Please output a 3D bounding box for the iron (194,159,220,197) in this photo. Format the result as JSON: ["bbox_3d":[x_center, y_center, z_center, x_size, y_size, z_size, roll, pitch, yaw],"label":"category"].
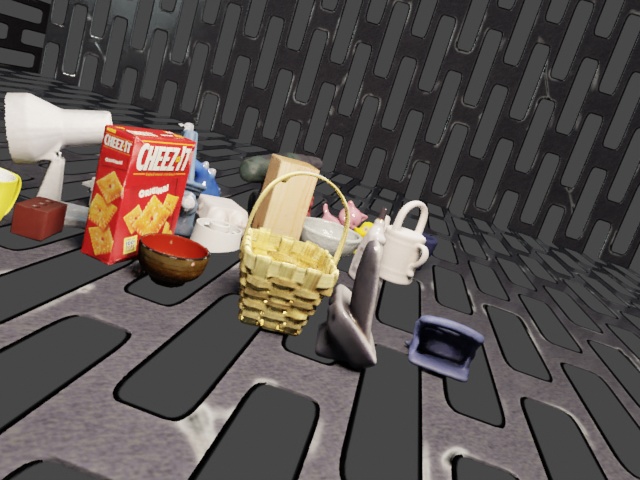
[{"bbox_3d":[-0.337,-0.148,1.371,0.259,0.141,0.118,13,14,-20],"label":"iron"}]

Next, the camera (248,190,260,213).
[{"bbox_3d":[-0.125,-0.105,1.558,0.137,0.101,0.142,11,15,-26],"label":"camera"}]

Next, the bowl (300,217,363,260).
[{"bbox_3d":[0.012,0.005,1.347,0.167,0.075,0.167,17,13,-4],"label":"bowl"}]

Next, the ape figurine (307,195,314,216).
[{"bbox_3d":[-0.045,-0.093,1.635,0.076,0.092,0.078,23,14,21],"label":"ape figurine"}]

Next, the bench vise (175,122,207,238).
[{"bbox_3d":[-0.272,-0.123,1.178,0.122,0.220,0.206,5,18,-44],"label":"bench vise"}]

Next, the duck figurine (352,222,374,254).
[{"bbox_3d":[0.125,-0.004,1.504,0.105,0.086,0.077,11,14,-25],"label":"duck figurine"}]

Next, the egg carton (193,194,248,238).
[{"bbox_3d":[-0.227,-0.053,1.282,0.107,0.069,0.149,8,16,-35],"label":"egg carton"}]

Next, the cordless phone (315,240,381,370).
[{"bbox_3d":[0.062,0.082,0.851,0.094,0.185,0.147,16,13,-6],"label":"cordless phone"}]

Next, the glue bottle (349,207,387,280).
[{"bbox_3d":[0.114,0.012,1.234,0.037,0.173,0.078,11,15,-27],"label":"glue bottle"}]

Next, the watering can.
[{"bbox_3d":[0.192,-0.004,1.353,0.172,0.194,0.101,25,15,28],"label":"watering can"}]

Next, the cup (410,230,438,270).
[{"bbox_3d":[0.257,0.027,1.530,0.091,0.095,0.118,19,13,6],"label":"cup"}]

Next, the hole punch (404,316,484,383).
[{"bbox_3d":[0.198,0.160,0.919,0.108,0.091,0.101,19,13,6],"label":"hole punch"}]

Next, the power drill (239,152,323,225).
[{"bbox_3d":[-0.105,-0.117,1.396,0.230,0.208,0.075,4,19,-46],"label":"power drill"}]

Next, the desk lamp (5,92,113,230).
[{"bbox_3d":[-0.460,-0.140,1.018,0.204,0.213,0.117,12,14,-24],"label":"desk lamp"}]

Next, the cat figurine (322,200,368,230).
[{"bbox_3d":[0.059,-0.057,1.567,0.127,0.118,0.067,21,14,15],"label":"cat figurine"}]
